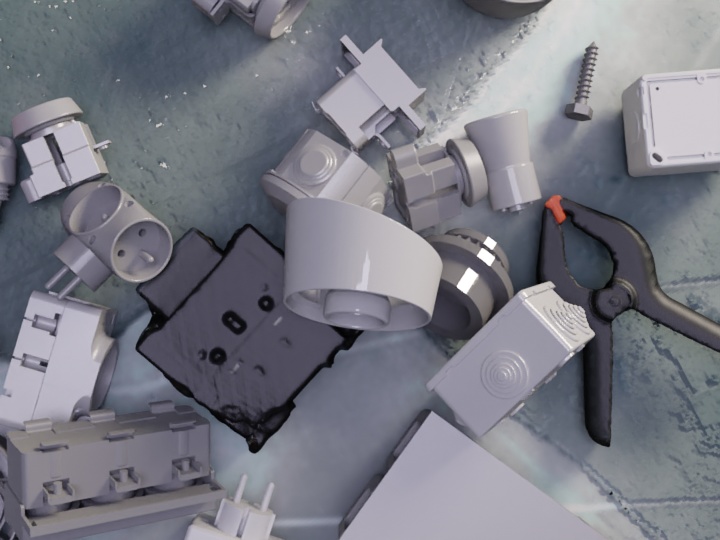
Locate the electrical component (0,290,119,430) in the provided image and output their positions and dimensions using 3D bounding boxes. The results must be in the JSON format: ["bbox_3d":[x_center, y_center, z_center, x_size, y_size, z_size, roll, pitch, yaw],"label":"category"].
[{"bbox_3d":[-0.196,0.064,0.714,0.056,0.050,0.089,16,88,0],"label":"electrical component"}]

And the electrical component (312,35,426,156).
[{"bbox_3d":[0.006,-0.115,0.731,0.064,0.042,0.081,-41,88,-1],"label":"electrical component"}]

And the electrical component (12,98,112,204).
[{"bbox_3d":[-0.203,-0.083,0.724,0.066,0.048,0.055,-22,96,-2],"label":"electrical component"}]

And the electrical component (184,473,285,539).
[{"bbox_3d":[-0.079,0.175,0.713,0.066,0.047,0.076,18,87,0],"label":"electrical component"}]

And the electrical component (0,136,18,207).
[{"bbox_3d":[-0.250,-0.059,0.727,0.035,0.035,0.061,0,89,-1],"label":"electrical component"}]

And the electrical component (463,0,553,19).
[{"bbox_3d":[0.102,-0.220,0.726,0.099,0.064,0.099,0,87,-1],"label":"electrical component"}]

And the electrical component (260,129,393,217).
[{"bbox_3d":[-0.022,-0.050,0.709,0.080,0.080,0.051,37,82,1],"label":"electrical component"}]

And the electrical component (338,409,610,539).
[{"bbox_3d":[0.089,0.188,0.709,0.186,0.060,0.105,36,87,1],"label":"electrical component"}]

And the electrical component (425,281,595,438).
[{"bbox_3d":[0.099,0.057,0.687,0.048,0.100,0.099,47,108,13],"label":"electrical component"}]

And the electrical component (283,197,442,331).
[{"bbox_3d":[0.000,0.000,0.651,0.099,0.099,0.064,7,73,-1],"label":"electrical component"}]

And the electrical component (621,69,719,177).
[{"bbox_3d":[0.230,-0.098,0.724,0.096,0.061,0.061,-5,87,-1],"label":"electrical component"}]

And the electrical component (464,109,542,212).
[{"bbox_3d":[0.100,-0.072,0.732,0.044,0.044,0.065,-15,92,-2],"label":"electrical component"}]

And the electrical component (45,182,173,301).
[{"bbox_3d":[-0.172,-0.013,0.698,0.079,0.077,0.044,-47,133,-12],"label":"electrical component"}]

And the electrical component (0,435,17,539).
[{"bbox_3d":[-0.264,0.151,0.702,0.099,0.064,0.099,0,87,-1],"label":"electrical component"}]

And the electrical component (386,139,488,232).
[{"bbox_3d":[0.052,-0.060,0.723,0.055,0.048,0.066,-19,127,-8],"label":"electrical component"}]

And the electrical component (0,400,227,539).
[{"bbox_3d":[-0.155,0.124,0.671,0.121,0.079,0.063,-5,104,-31],"label":"electrical component"}]

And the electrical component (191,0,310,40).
[{"bbox_3d":[-0.067,-0.193,0.725,0.057,0.058,0.078,38,87,4],"label":"electrical component"}]
